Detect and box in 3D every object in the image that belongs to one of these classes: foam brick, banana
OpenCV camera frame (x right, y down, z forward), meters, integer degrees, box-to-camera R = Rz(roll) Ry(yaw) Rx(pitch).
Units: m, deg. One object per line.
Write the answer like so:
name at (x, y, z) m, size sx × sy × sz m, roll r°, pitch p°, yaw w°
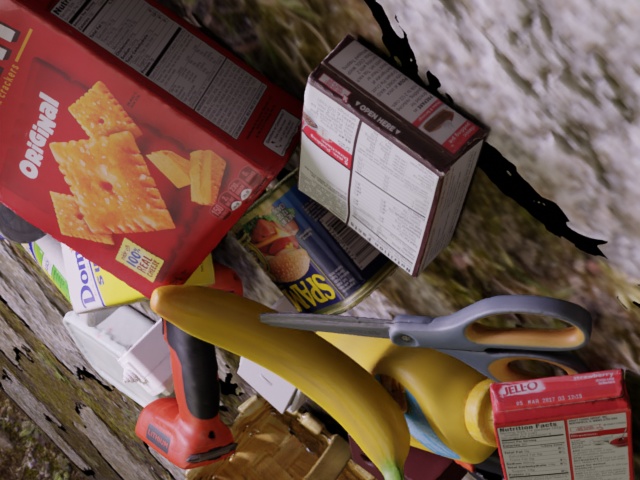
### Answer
foam brick at (0.069, 0.164, 0.816) m, size 0.078 × 0.051 × 0.053 m, roll 32°, pitch 154°, yaw 28°
banana at (-0.014, 0.081, 0.666) m, size 0.198 × 0.037 × 0.069 m, roll 36°, pitch -160°, yaw 4°

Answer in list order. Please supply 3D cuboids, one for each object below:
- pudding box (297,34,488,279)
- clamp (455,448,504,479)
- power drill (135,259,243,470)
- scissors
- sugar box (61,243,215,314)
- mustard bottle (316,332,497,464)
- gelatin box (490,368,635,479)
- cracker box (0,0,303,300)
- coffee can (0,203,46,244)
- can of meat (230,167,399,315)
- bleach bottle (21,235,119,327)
pudding box at (0.033, -0.040, 0.562) m, size 0.090 × 0.039 × 0.113 m, roll 37°, pitch 157°, yaw 16°
clamp at (0.164, 0.180, 0.705) m, size 0.172 × 0.039 × 0.120 m, roll 23°, pitch 142°, yaw 51°
power drill at (-0.129, 0.089, 0.925) m, size 0.185 × 0.057 × 0.188 m, roll 21°, pitch 118°, yaw 52°
scissors at (0.067, 0.063, 0.620) m, size 0.202 × 0.016 × 0.096 m, roll -8°, pitch 137°, yaw 37°
sugar box at (-0.153, 0.004, 0.852) m, size 0.177 × 0.048 × 0.093 m, roll -16°, pitch 83°, yaw 50°
mustard bottle at (0.070, 0.104, 0.709) m, size 0.096 × 0.058 × 0.192 m, roll 54°, pitch 155°, yaw -21°
gelatin box at (0.137, 0.111, 0.600) m, size 0.073 × 0.030 × 0.089 m, roll -8°, pitch 136°, yaw 11°
cracker box at (-0.138, -0.071, 0.631) m, size 0.213 × 0.072 × 0.164 m, roll 34°, pitch 137°, yaw -11°
coffee can at (-0.322, -0.057, 0.993) m, size 0.140 × 0.102 × 0.103 m, roll 9°, pitch 141°, yaw 26°
can of meat at (-0.004, 0.001, 0.669) m, size 0.084 × 0.057 × 0.102 m, roll 50°, pitch 156°, yaw -5°
bleach bottle at (-0.297, -0.027, 1.101) m, size 0.251 × 0.068 × 0.103 m, roll 45°, pitch 157°, yaw 8°
